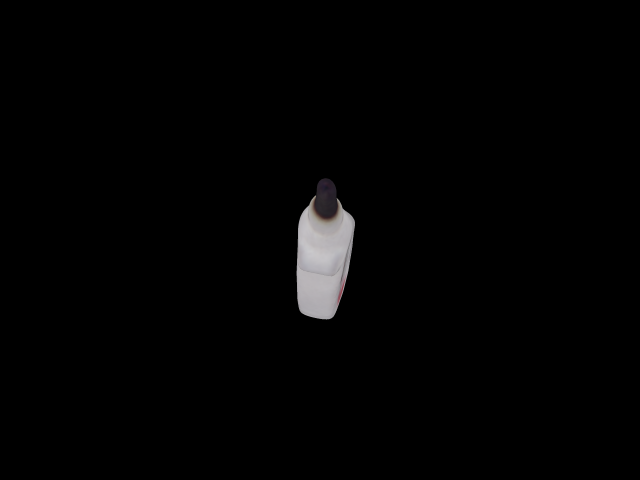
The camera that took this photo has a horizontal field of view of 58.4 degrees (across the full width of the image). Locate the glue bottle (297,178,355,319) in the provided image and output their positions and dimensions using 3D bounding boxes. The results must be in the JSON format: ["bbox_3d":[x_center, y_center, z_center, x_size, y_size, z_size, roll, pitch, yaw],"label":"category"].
[{"bbox_3d":[0.004,0.001,0.400,0.037,0.173,0.078,10,70,4],"label":"glue bottle"}]
